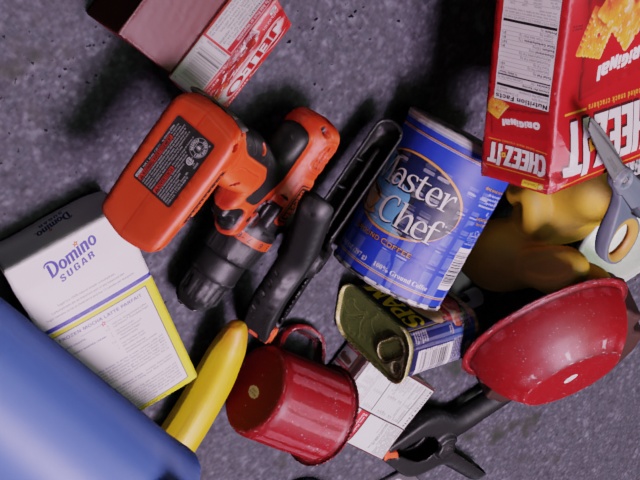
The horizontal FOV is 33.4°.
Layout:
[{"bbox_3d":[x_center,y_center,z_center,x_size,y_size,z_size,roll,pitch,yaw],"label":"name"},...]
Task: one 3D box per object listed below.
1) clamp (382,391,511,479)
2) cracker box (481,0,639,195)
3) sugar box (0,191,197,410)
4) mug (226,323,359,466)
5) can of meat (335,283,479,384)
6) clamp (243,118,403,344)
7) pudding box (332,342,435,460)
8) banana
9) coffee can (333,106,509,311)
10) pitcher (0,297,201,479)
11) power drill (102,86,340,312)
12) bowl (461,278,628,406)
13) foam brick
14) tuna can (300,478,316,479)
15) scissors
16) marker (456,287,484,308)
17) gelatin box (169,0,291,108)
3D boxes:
[{"bbox_3d":[0.126,0.214,1.111,0.171,0.039,0.120,-9,115,-28],"label":"clamp"},{"bbox_3d":[0.206,-0.157,0.808,0.163,0.072,0.214,-20,121,-40],"label":"cracker box"},{"bbox_3d":[-0.165,0.056,0.798,0.093,0.048,0.176,-30,127,-16],"label":"sugar box"},{"bbox_3d":[-0.024,0.129,0.924,0.081,0.093,0.117,28,67,-38],"label":"mug"},{"bbox_3d":[0.078,0.073,0.946,0.083,0.102,0.057,-13,126,-33],"label":"can of meat"},{"bbox_3d":[-0.006,0.001,0.852,0.164,0.036,0.210,-48,170,-48],"label":"clamp"},{"bbox_3d":[0.046,0.151,1.014,0.090,0.039,0.113,-53,135,2],"label":"pudding box"},{"bbox_3d":[-0.111,0.152,0.886,0.198,0.037,0.069,-57,177,0],"label":"banana"},{"bbox_3d":[0.088,-0.026,0.891,0.102,0.103,0.140,18,105,-41],"label":"coffee can"},{"bbox_3d":[-0.213,0.130,0.733,0.149,0.145,0.242,-39,116,5],"label":"pitcher"},{"bbox_3d":[-0.075,-0.026,0.761,0.184,0.057,0.187,-55,163,9],"label":"power drill"},{"bbox_3d":[0.208,0.099,0.932,0.162,0.055,0.162,-19,152,-11],"label":"bowl"},{"bbox_3d":[-0.104,-0.160,0.705,0.078,0.053,0.051,-52,134,2],"label":"foam brick"},{"bbox_3d":[-0.018,0.277,1.046,0.086,0.034,0.086,-18,125,-27],"label":"tuna can"},{"bbox_3d":[0.226,-0.031,0.833,0.201,0.016,0.096,14,112,-51],"label":"scissors"},{"bbox_3d":[0.105,0.075,1.023,0.121,0.020,0.020,-22,127,-24],"label":"marker"},{"bbox_3d":[-0.060,-0.132,0.743,0.089,0.030,0.073,-52,174,2],"label":"gelatin box"}]
